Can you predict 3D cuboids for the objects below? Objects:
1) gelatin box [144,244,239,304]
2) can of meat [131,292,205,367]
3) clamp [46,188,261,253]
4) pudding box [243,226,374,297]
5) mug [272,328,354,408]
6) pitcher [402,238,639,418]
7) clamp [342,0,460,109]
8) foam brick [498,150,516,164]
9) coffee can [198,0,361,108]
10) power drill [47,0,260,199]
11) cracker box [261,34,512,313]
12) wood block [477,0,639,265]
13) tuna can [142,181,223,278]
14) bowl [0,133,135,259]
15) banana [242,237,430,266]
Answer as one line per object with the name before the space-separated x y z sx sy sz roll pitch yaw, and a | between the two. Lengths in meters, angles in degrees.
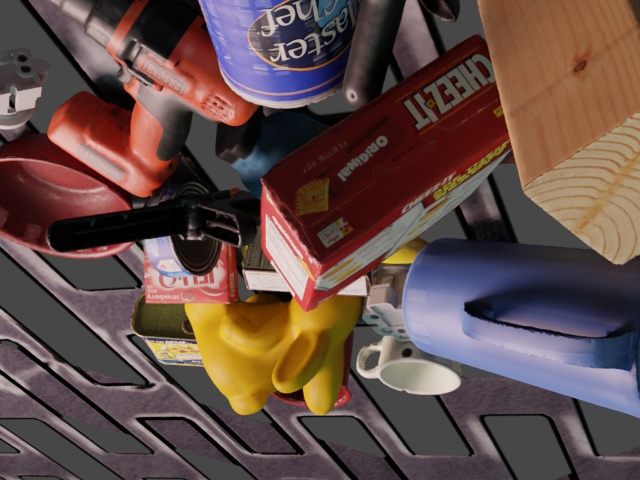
gelatin box | -0.124 0.024 1.027 0.089 0.073 0.030 0 -173 15
can of meat | -0.146 0.100 1.178 0.102 0.057 0.084 3 151 12
clamp | -0.111 -0.017 0.859 0.165 0.036 0.210 -2 -172 10
pudding box | -0.006 0.001 0.941 0.113 0.090 0.039 2 149 11
mug | -0.016 0.132 1.169 0.093 0.081 0.117 31 143 -32
pitcher | 0.186 0.065 0.899 0.243 0.145 0.149 9 146 41
clamp | 0.054 -0.175 0.651 0.039 0.120 0.171 22 135 20
foam brick | 0.148 -0.091 0.784 0.078 0.051 0.053 0 147 14
coffee can | -0.028 -0.165 0.658 0.103 0.102 0.140 2 148 12
power drill | -0.147 -0.118 0.798 0.184 0.057 0.188 34 149 -8
cracker box | 0.041 -0.036 0.719 0.072 0.164 0.214 54 171 8
wood block | 0.154 -0.103 0.594 0.090 0.206 0.091 32 128 -33
tuna can | -0.124 -0.009 0.961 0.034 0.086 0.086 -6 146 27
bowl | -0.235 -0.047 0.957 0.162 0.055 0.162 7 149 4
banana | 0.005 0.004 1.000 0.198 0.037 0.069 -1 169 21
